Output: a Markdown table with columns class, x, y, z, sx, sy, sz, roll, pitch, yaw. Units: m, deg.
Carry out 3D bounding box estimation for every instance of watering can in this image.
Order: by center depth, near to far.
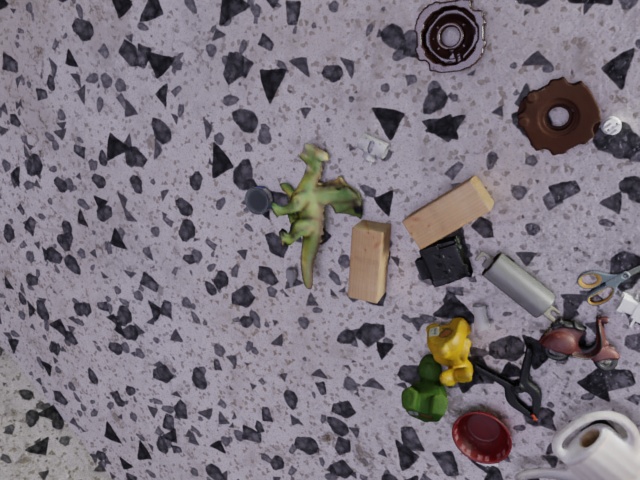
| class | x | y | z | sx | sy | sz | roll | pitch | yaw |
| --- | --- | --- | --- | --- | --- | --- | --- | --- | --- |
| watering can | 0.690 | 0.581 | 1.324 | 0.225 | 0.105 | 0.342 | 39 | 117 | 9 |

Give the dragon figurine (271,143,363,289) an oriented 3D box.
| class | x | y | z | sx | sy | sz | roll | pitch | yaw |
| --- | --- | --- | --- | --- | --- | --- | --- | --- | --- |
| dragon figurine | 0.004 | -0.074 | 1.468 | 0.241 | 0.123 | 0.407 | -15 | 99 | 20 |
